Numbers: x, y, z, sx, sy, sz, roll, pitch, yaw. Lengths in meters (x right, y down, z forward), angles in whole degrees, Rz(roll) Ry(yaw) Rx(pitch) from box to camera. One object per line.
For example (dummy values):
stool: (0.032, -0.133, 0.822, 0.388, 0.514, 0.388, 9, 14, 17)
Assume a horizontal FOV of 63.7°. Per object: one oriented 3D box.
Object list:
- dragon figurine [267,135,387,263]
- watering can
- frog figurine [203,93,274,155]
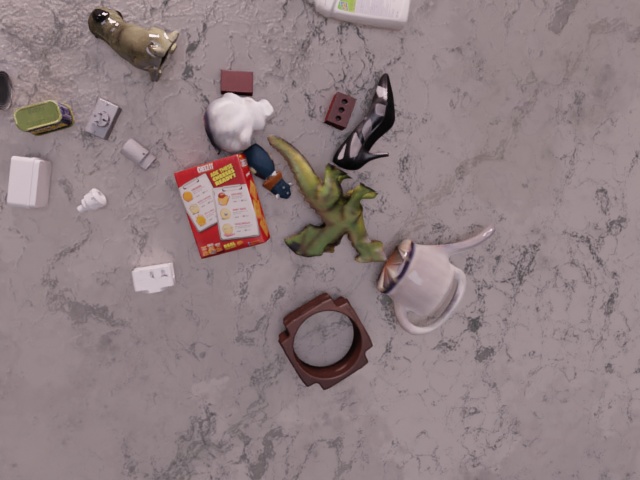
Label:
dragon figurine: (0.004, -0.063, 1.254, 0.408, 0.124, 0.241, 27, 99, -16)
watering can: (0.286, 0.071, 1.314, 0.223, 0.104, 0.348, 31, 89, -11)
frog figurine: (-0.185, -0.277, 1.203, 0.159, 0.121, 0.139, -15, 78, 4)
